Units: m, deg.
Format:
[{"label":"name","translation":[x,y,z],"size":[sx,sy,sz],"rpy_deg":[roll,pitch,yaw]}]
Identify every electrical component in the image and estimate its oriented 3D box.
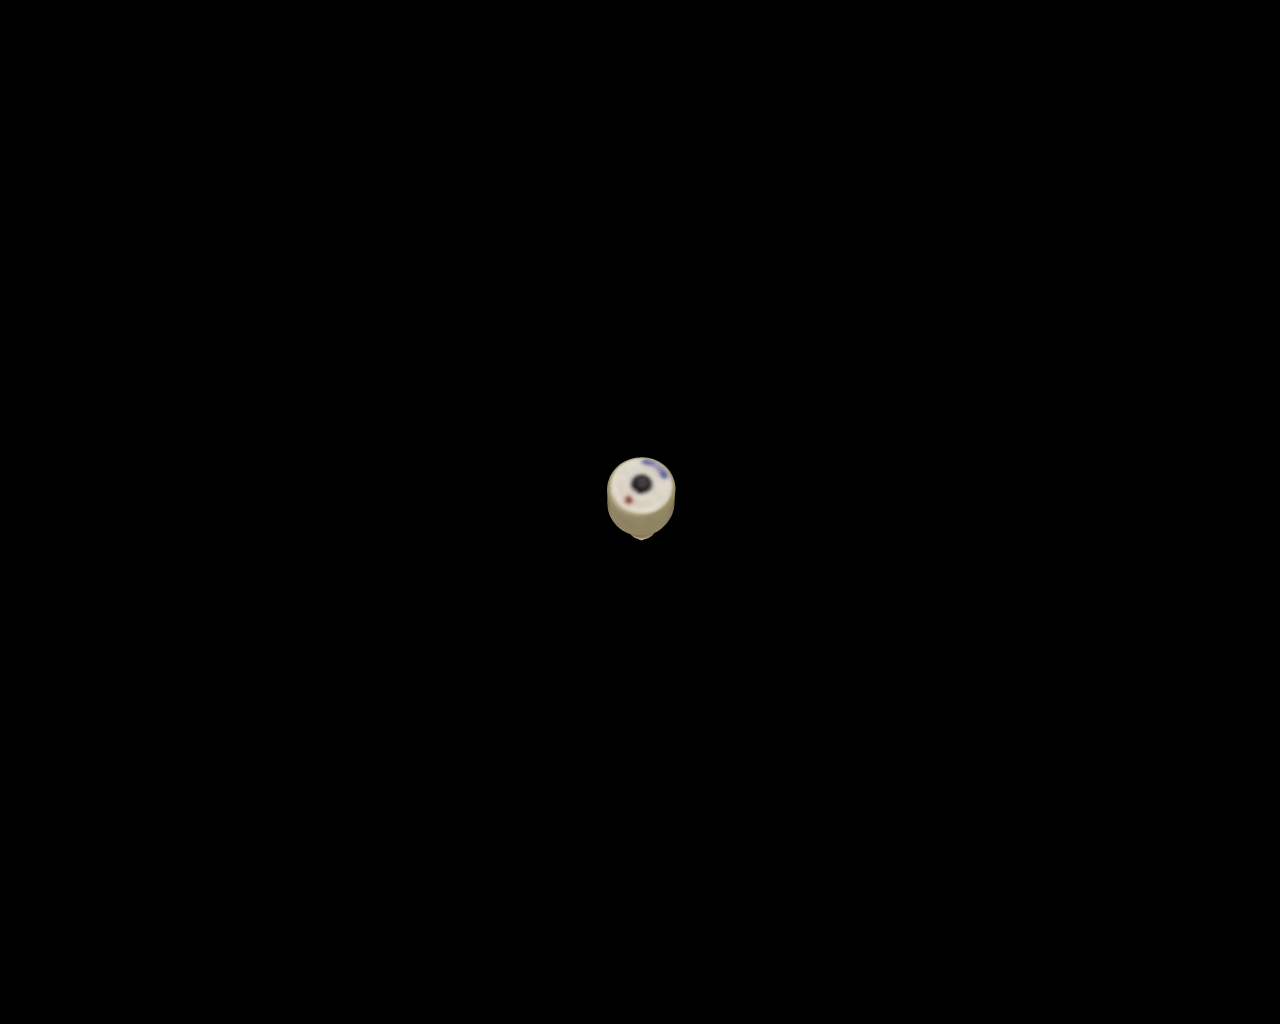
[{"label":"electrical component","translation":[0.001,-0.003,0.650],"size":[0.040,0.040,0.078],"rpy_deg":[0,-24,0]}]
